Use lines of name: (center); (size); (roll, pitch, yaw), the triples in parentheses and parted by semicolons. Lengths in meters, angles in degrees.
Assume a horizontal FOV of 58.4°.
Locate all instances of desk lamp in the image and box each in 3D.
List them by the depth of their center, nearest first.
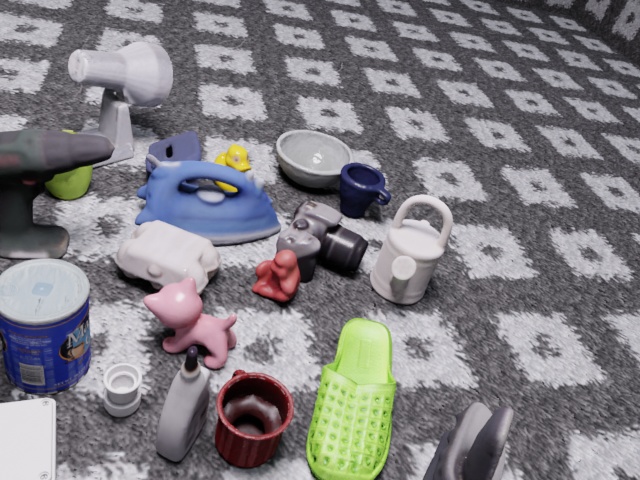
desk lamp: (-0.387, -0.260, 1.073); (0.117, 0.213, 0.204); (37, 43, 24)

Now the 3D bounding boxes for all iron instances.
iron: (-0.181, -0.077, 0.987); (0.259, 0.141, 0.118); (2, 41, -18)

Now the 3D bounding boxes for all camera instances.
camera: (0.009, 0.004, 0.993); (0.136, 0.101, 0.143); (24, 39, 9)

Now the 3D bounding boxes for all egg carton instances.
egg carton: (-0.236, 0.032, 0.893); (0.150, 0.069, 0.107); (20, 38, 4)

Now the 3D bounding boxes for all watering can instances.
watering can: (0.159, 0.014, 0.961); (0.101, 0.194, 0.173); (10, 39, -8)

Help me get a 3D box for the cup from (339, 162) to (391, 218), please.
cup: (0.085, -0.085, 1.134); (0.117, 0.095, 0.092); (38, 43, 25)

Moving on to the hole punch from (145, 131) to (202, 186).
hole punch: (-0.276, -0.150, 1.080); (0.101, 0.091, 0.108); (0, 42, -21)

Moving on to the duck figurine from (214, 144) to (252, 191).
duck figurine: (-0.168, -0.148, 1.123); (0.078, 0.086, 0.104); (-17, 49, -35)

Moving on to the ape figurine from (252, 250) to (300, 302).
ape figurine: (-0.062, 0.052, 0.915); (0.076, 0.092, 0.077); (-9, 45, -29)

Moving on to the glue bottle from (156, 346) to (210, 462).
glue bottle: (-0.153, 0.180, 0.661); (0.037, 0.173, 0.078); (23, 39, 8)

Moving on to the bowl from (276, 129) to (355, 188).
bowl: (-0.016, -0.159, 1.201); (0.167, 0.075, 0.167); (11, 39, -8)

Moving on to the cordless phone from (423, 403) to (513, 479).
cordless phone: (0.206, 0.250, 0.702); (0.094, 0.185, 0.148); (26, 39, 12)

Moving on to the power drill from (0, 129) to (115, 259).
power drill: (-0.421, -0.071, 0.836); (0.230, 0.208, 0.075); (3, 40, -18)

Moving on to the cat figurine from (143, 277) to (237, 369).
cat figurine: (-0.174, 0.105, 0.788); (0.128, 0.118, 0.067); (17, 38, 0)
